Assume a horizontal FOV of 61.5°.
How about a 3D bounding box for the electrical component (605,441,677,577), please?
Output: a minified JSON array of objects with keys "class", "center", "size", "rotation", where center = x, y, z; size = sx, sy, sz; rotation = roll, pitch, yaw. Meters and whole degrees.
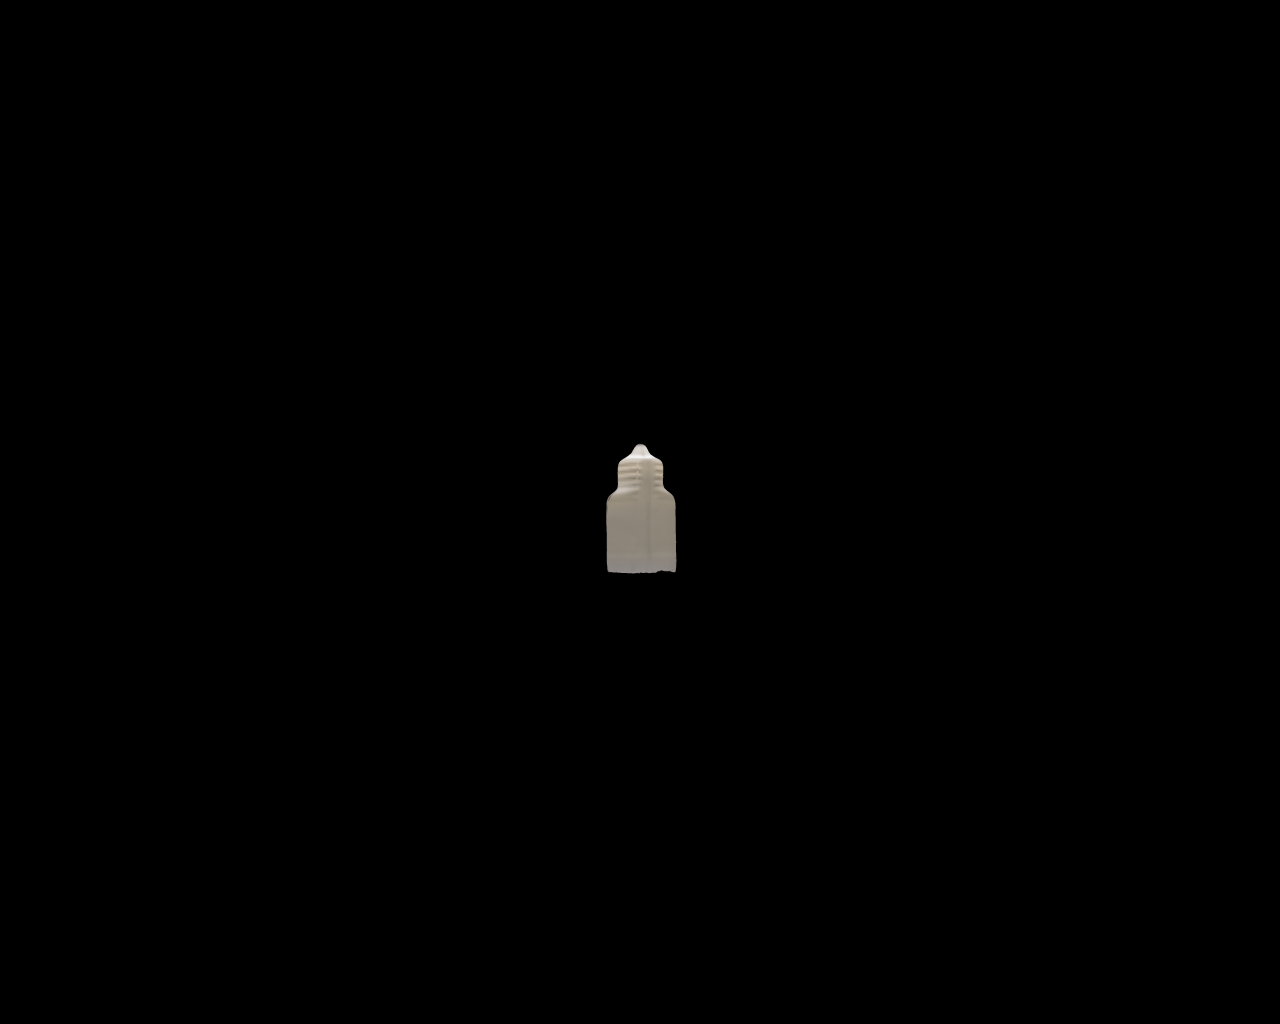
[{"class":"electrical component","center":[0.001,-0.003,0.650],"size":[0.043,0.081,0.043],"rotation":[0,0,0]}]
